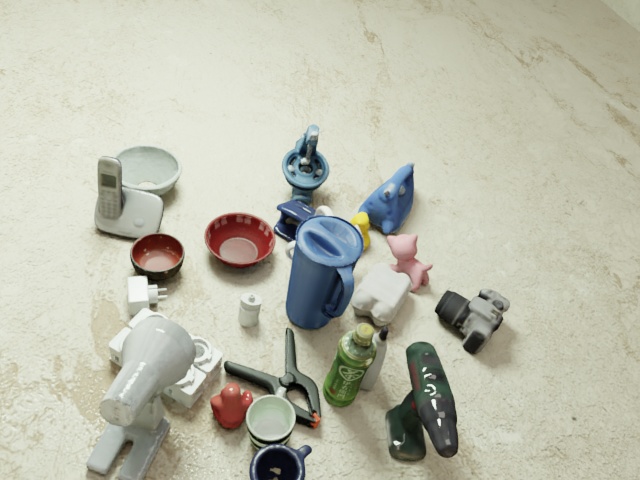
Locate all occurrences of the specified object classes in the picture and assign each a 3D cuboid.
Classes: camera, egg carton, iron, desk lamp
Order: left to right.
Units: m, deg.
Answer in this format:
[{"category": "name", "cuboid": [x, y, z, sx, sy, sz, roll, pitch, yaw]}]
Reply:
[{"category": "desk lamp", "cuboid": [-0.294, 0.260, 0.942, 0.118, 0.213, 0.203, 18, 46, 2]}, {"category": "egg carton", "cuboid": [0.138, 0.120, 1.285, 0.107, 0.069, 0.150, 28, 47, 12]}, {"category": "iron", "cuboid": [0.198, -0.135, 1.485, 0.118, 0.141, 0.259, 28, 47, 12]}, {"category": "camera", "cuboid": [0.338, 0.156, 1.282, 0.136, 0.101, 0.143, 32, 48, 15]}]

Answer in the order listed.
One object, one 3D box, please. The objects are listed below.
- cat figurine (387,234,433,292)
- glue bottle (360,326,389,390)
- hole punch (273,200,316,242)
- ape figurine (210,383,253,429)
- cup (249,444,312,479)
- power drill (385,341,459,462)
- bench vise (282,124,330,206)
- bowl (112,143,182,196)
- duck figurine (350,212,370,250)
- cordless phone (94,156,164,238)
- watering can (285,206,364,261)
[{"category": "cat figurine", "cuboid": [0.211, 0.040, 1.344, 0.127, 0.118, 0.067, 41, 51, 22]}, {"category": "glue bottle", "cuboid": [0.106, 0.219, 1.113, 0.037, 0.173, 0.078, 11, 46, -4]}, {"category": "hole punch", "cuboid": [-0.049, -0.055, 1.382, 0.108, 0.091, 0.101, 29, 48, 13]}, {"category": "ape figurine", "cuboid": [-0.159, 0.291, 1.033, 0.078, 0.092, 0.076, 10, 46, -5]}, {"category": "cup", "cuboid": [-0.066, 0.395, 0.959, 0.118, 0.095, 0.091, -28, 60, -34]}, {"category": "power drill", "cuboid": [0.182, 0.310, 1.024, 0.076, 0.208, 0.229, 5, 47, -9]}, {"category": "bench vise", "cuboid": [-0.044, -0.221, 1.447, 0.122, 0.220, 0.207, -7, 50, -20]}, {"category": "bowl", "cuboid": [-0.421, -0.154, 1.387, 0.167, 0.075, 0.167, 8, 47, -8]}, {"category": "duck figurine", "cuboid": [0.091, -0.024, 1.393, 0.077, 0.086, 0.104, 20, 46, 5]}, {"category": "cordless phone", "cuboid": [-0.420, -0.095, 1.256, 0.147, 0.185, 0.094, 10, 46, -6]}, {"category": "watering can", "cuboid": [0.011, 0.003, 1.272, 0.173, 0.194, 0.100, -28, 60, -33]}]
